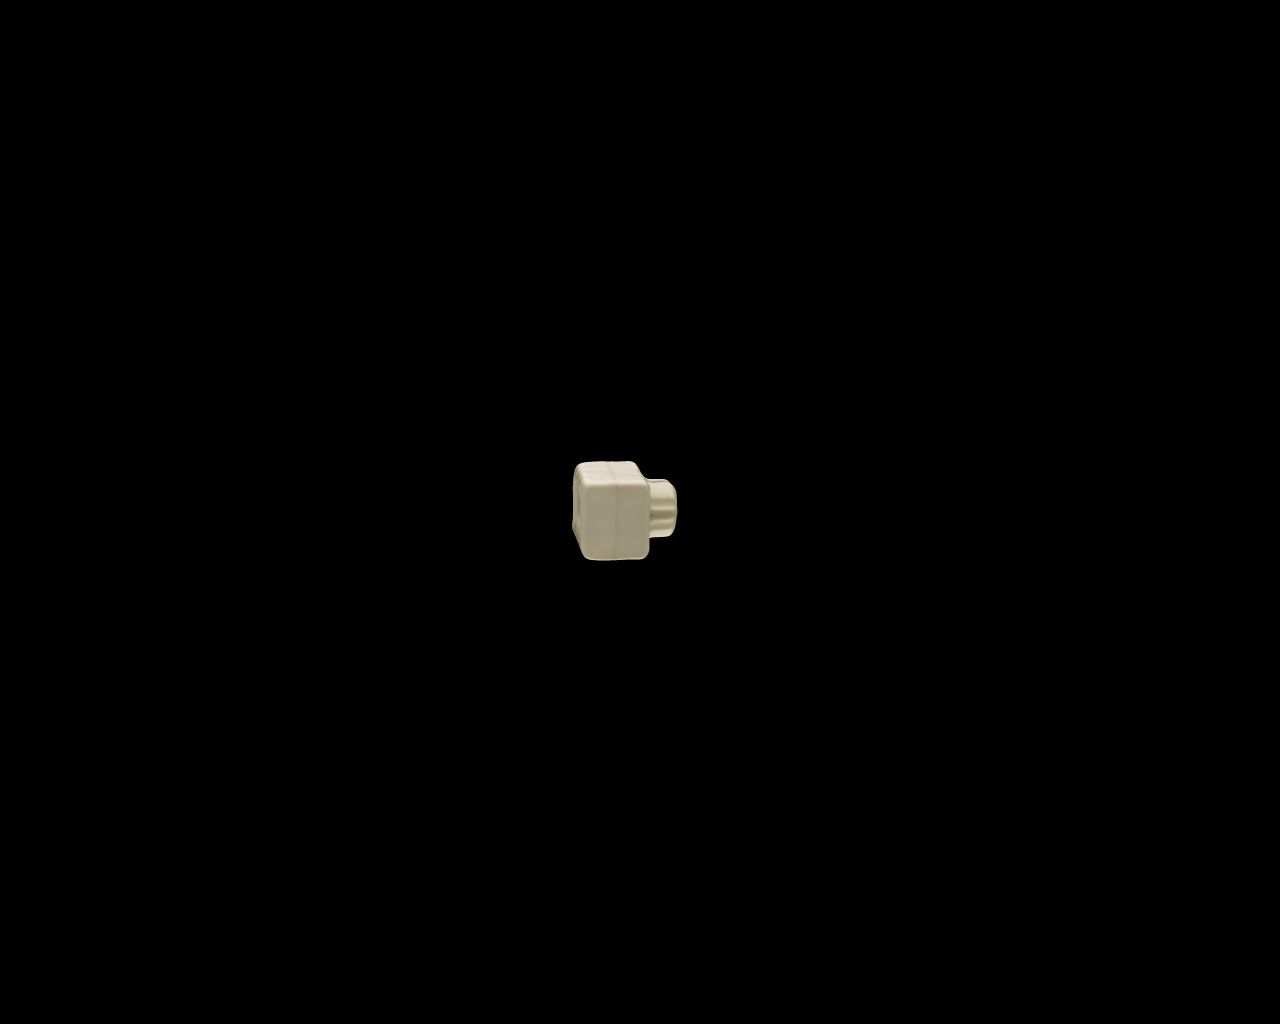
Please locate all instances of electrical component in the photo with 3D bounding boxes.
[{"bbox_3d":[0.001,-0.003,0.650,0.077,0.047,0.066,-2,14,-7],"label":"electrical component"}]
